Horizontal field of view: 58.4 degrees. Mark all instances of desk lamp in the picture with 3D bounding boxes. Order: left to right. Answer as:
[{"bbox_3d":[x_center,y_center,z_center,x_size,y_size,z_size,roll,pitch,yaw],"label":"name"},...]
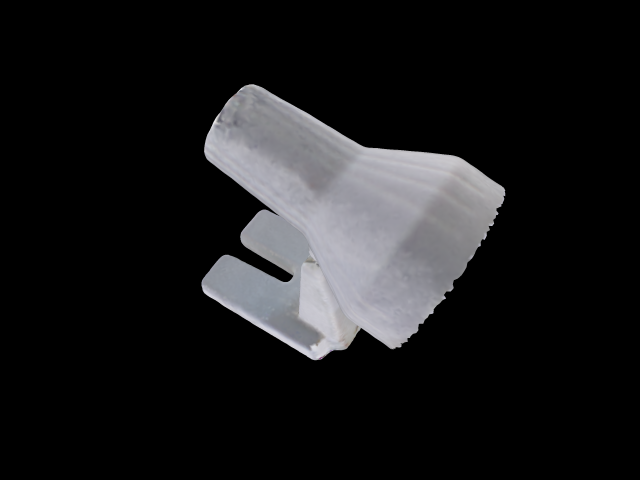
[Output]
[{"bbox_3d":[0.004,0.001,0.400,0.202,0.214,0.118,26,60,17],"label":"desk lamp"}]
